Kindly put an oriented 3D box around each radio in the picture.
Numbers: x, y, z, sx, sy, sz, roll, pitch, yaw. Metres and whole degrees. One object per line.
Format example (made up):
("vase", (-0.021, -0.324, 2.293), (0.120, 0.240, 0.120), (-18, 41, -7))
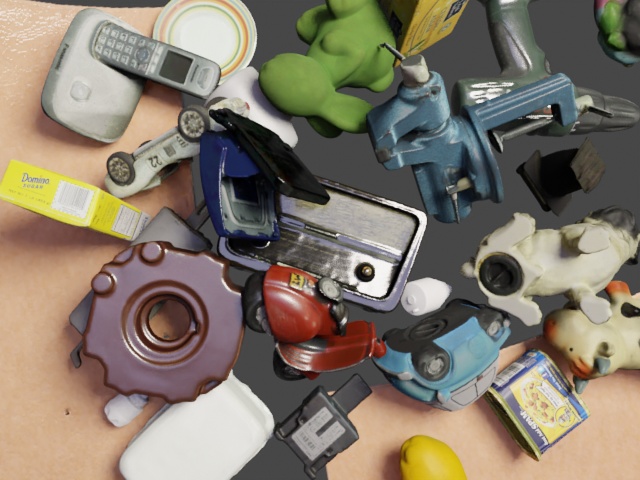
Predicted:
("radio", (-0.001, -0.002, 0.645), (0.230, 0.073, 0.131), (18, 83, 3))

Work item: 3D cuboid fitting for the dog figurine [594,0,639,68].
("dog figurine", (0.374, -0.353, 0.679), (0.219, 0.108, 0.191), (42, 87, 7))

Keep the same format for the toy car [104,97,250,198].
("toy car", (-0.165, -0.106, 0.616), (0.202, 0.073, 0.056), (-23, 103, 26))

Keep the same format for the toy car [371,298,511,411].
("toy car", (0.149, 0.141, 0.627), (0.162, 0.109, 0.102), (-25, 102, -16))

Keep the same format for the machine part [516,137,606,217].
("machine part", (0.280, -0.073, 0.627), (0.039, 0.139, 0.084), (-28, 86, -5))

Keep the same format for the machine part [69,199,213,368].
("machine part", (-0.209, 0.046, 0.634), (0.079, 0.079, 0.243), (39, 85, 3))

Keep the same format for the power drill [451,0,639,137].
("power drill", (0.279, -0.231, 0.681), (0.232, 0.086, 0.207), (-5, 92, 1))

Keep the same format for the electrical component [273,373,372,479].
("electrical component", (0.012, 0.212, 0.637), (0.119, 0.048, 0.075), (-37, 87, -3))

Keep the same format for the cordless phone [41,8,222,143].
("cordless phone", (-0.221, -0.179, 0.647), (0.184, 0.088, 0.146), (19, 84, 3))

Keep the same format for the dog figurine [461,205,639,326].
("dog figurine", (0.277, 0.016, 0.636), (0.173, 0.190, 0.121), (13, 109, 31))

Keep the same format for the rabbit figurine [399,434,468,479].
("rabbit figurine", (0.124, 0.308, 0.594), (0.162, 0.122, 0.173), (9, 83, -5))

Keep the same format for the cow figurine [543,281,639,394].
("cow figurine", (0.353, 0.116, 0.619), (0.195, 0.085, 0.127), (11, 51, -2))

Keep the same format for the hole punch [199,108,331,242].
("hole punch", (-0.068, -0.061, 0.555), (0.092, 0.142, 0.116), (-42, 69, 21))

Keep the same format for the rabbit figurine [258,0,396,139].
("rabbit figurine", (0.002, -0.196, 0.642), (0.170, 0.121, 0.159), (-41, 115, -26))

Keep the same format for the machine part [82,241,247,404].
("machine part", (-0.161, 0.086, 0.572), (0.179, 0.056, 0.179), (0, 90, -8))

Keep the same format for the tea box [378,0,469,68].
("tea box", (0.121, -0.285, 0.631), (0.098, 0.169, 0.068), (-32, 84, -3))

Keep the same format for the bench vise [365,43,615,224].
("bench vise", (0.180, -0.128, 0.600), (0.241, 0.129, 0.223), (-20, 120, 9))

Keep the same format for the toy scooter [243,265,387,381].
("toy scooter", (0.000, 0.096, 0.588), (0.135, 0.183, 0.075), (-3, 44, 14))

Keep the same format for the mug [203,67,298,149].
("mug", (-0.071, -0.151, 0.663), (0.109, 0.081, 0.107), (-40, 95, -20))
